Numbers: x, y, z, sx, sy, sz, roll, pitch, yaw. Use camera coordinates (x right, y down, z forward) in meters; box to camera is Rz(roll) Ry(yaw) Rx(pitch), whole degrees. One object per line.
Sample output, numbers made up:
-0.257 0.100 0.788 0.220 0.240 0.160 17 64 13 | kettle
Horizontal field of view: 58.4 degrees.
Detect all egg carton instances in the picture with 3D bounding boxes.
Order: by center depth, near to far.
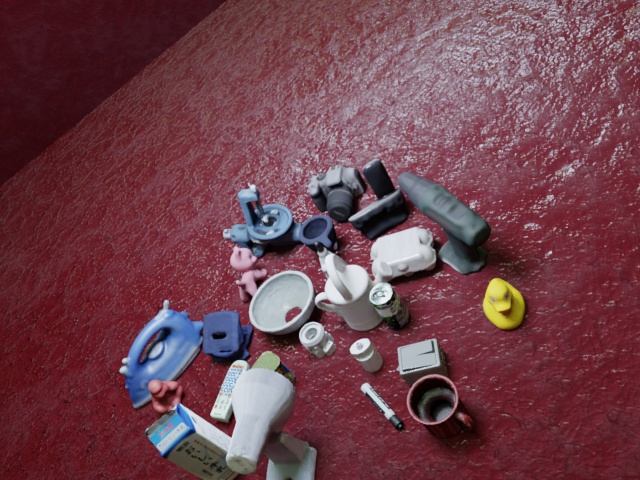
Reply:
0.186 0.035 1.285 0.150 0.070 0.107 -18 45 19 | egg carton

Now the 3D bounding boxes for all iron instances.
-0.405 0.274 1.394 0.118 0.142 0.259 17 63 42 | iron

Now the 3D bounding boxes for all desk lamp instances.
-0.091 0.370 1.050 0.117 0.214 0.203 -15 46 21 | desk lamp

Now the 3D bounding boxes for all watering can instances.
0.069 0.097 1.210 0.173 0.195 0.100 -37 42 -2 | watering can

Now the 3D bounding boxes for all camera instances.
0.036 -0.120 1.499 0.143 0.101 0.137 -14 46 23 | camera

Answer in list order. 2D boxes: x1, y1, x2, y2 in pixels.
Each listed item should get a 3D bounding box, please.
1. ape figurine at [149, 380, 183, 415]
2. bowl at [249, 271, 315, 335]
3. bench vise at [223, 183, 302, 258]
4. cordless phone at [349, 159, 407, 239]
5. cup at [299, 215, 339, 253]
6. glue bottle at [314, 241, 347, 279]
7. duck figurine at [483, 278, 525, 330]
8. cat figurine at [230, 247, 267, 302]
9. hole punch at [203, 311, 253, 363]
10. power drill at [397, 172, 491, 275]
-0.364 0.357 1.329 0.078 0.092 0.075 -45 43 -10 | ape figurine
-0.076 0.158 1.338 0.167 0.075 0.167 -18 45 19 | bowl
-0.169 -0.042 1.471 0.207 0.220 0.121 -27 43 10 | bench vise
0.119 -0.105 1.368 0.147 0.186 0.094 -34 42 2 | cordless phone
0.013 0.005 1.404 0.092 0.095 0.117 -39 42 -3 | cup
0.028 0.059 1.287 0.037 0.174 0.078 -16 46 21 | glue bottle
0.347 0.110 1.101 0.077 0.086 0.104 -19 44 17 | duck figurine
-0.192 0.076 1.455 0.067 0.118 0.128 -16 45 20 | cat figurine
-0.224 0.229 1.356 0.108 0.091 0.101 -10 48 25 | hole punch
0.265 -0.030 1.188 0.076 0.209 0.228 -43 42 -8 | power drill
